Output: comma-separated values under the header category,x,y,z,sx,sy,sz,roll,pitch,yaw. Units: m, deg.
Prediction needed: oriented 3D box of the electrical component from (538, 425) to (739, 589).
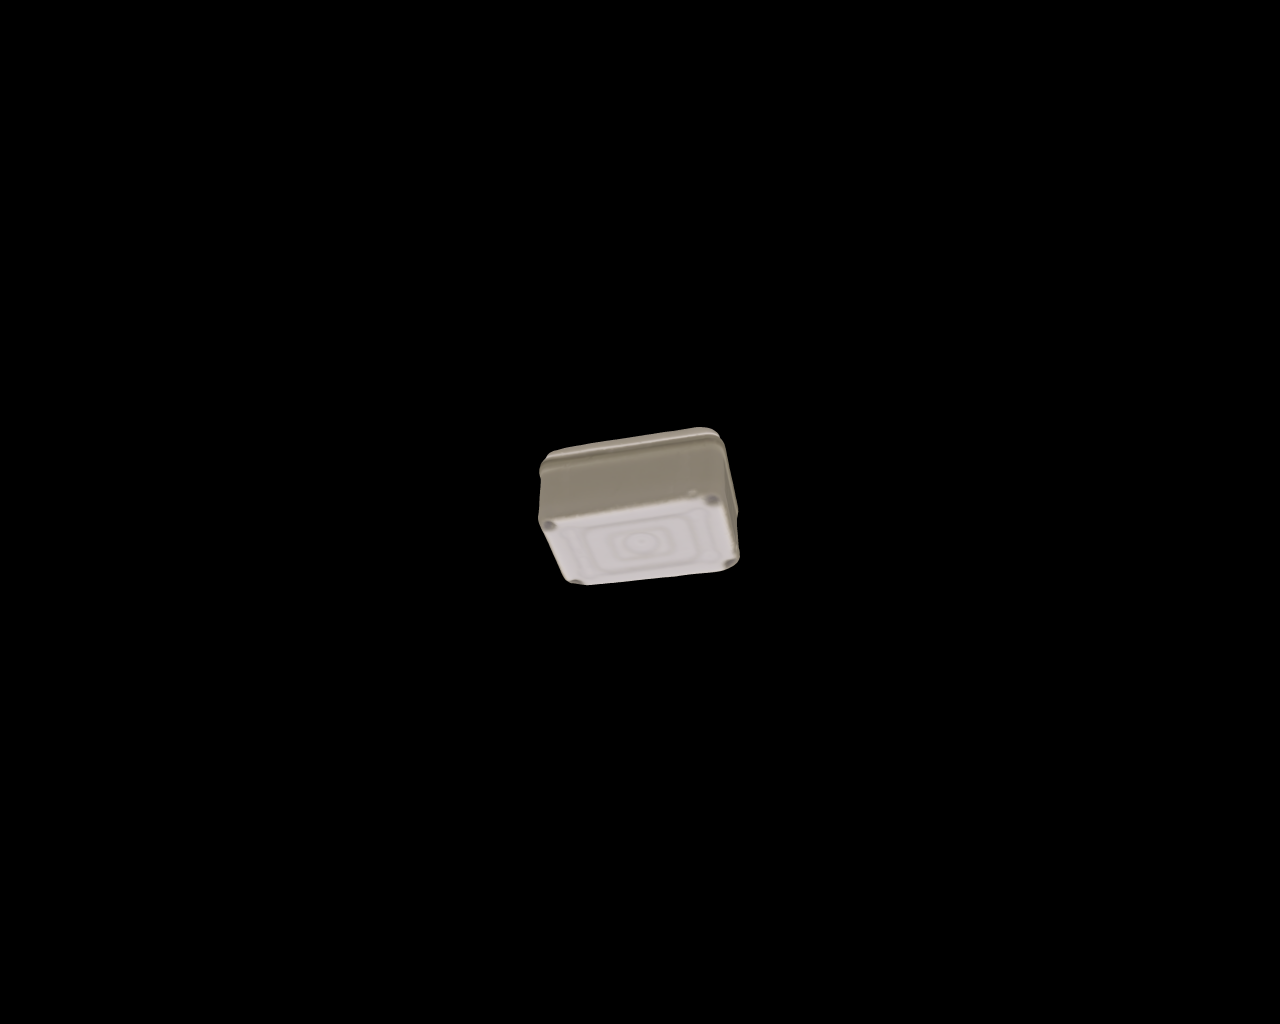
category,x,y,z,sx,sy,sz,roll,pitch,yaw
electrical component,0.001,-0.003,0.650,0.113,0.057,0.078,-7,-39,9
